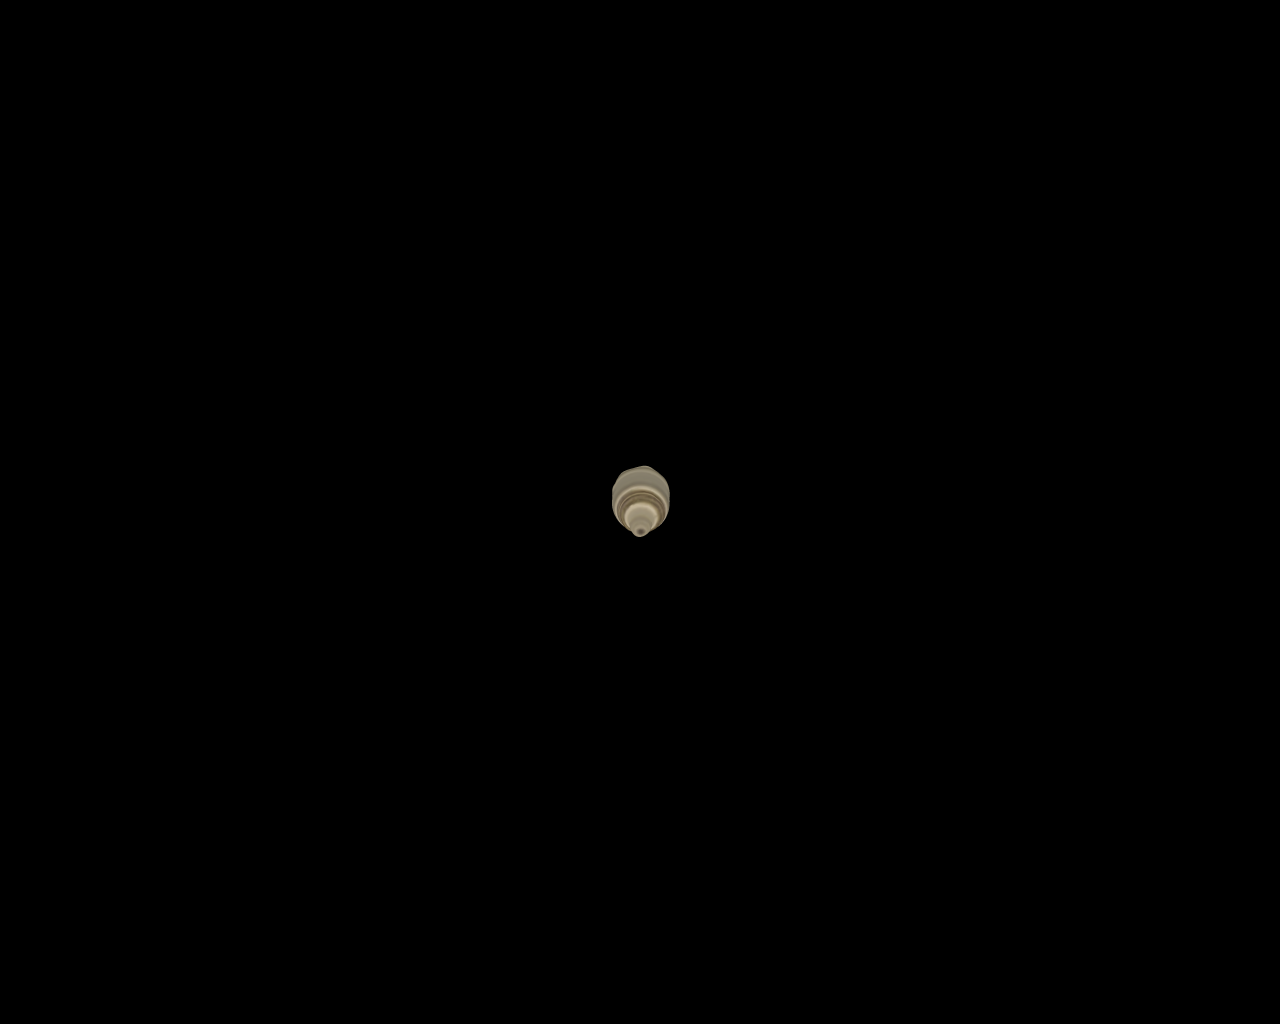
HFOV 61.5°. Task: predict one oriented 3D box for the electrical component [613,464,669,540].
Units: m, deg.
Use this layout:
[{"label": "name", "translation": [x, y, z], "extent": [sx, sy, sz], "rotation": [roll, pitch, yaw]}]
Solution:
[{"label": "electrical component", "translation": [0.001, -0.003, 0.650], "extent": [0.035, 0.035, 0.061], "rotation": [0, 28, 0]}]
